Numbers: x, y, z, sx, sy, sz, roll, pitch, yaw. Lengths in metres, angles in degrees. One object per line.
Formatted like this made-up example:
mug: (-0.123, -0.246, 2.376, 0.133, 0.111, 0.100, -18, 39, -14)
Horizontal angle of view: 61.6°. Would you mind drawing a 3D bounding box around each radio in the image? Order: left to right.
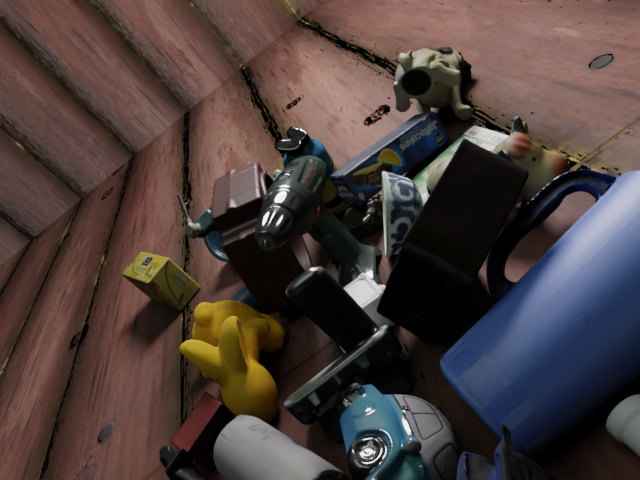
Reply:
radio: (0.127, 0.014, 0.562, 0.073, 0.229, 0.131, 29, 69, 13)

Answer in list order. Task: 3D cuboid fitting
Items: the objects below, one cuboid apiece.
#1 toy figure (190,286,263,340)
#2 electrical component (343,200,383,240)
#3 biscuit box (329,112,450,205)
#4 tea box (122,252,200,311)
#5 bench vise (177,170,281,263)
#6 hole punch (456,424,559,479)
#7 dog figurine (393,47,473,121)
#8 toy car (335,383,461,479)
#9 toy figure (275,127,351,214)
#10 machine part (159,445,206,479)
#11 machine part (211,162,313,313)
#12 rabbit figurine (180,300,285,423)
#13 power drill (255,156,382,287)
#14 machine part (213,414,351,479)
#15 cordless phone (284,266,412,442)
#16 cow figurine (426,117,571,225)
toy figure: (-0.150, 0.137, 0.868, 0.154, 0.064, 0.058, -46, 45, -11)
electrical component: (0.062, -0.034, 0.869, 0.102, 0.045, 0.078, -19, 37, 34)
biscuit box: (0.116, -0.136, 0.886, 0.203, 0.059, 0.063, -37, 16, -13)
tea box: (-0.336, 0.084, 1.127, 0.170, 0.098, 0.068, 6, 54, 51)
bench vise: (-0.151, -0.039, 0.997, 0.223, 0.129, 0.240, -37, -12, 24)
hole punch: (0.130, 0.220, 0.376, 0.092, 0.115, 0.142, -31, 29, 33)
dog figurine: (0.200, -0.307, 0.961, 0.121, 0.172, 0.190, -10, 47, 26)
toy car: (0.076, 0.198, 0.493, 0.103, 0.109, 0.162, -14, 20, 0)
toy figure: (-0.005, -0.111, 0.917, 0.082, 0.180, 0.089, -38, 50, -1)
machine part: (-0.142, 0.297, 0.638, 0.139, 0.084, 0.039, 13, 35, 43)
machine part: (-0.084, -0.006, 0.837, 0.087, 0.201, 0.201, -25, 31, 7)
rabbit figurine: (-0.105, 0.161, 0.721, 0.122, 0.162, 0.173, -28, 47, -1)
power drill: (-0.002, -0.002, 0.739, 0.086, 0.207, 0.232, -33, 27, 27)
machine part: (-0.044, 0.249, 0.572, 0.243, 0.079, 0.079, 7, 54, 54)
cordless phone: (0.002, 0.121, 0.584, 0.146, 0.184, 0.089, -38, 33, 5)
cow figurine: (0.214, -0.078, 0.666, 0.195, 0.127, 0.085, 3, 54, 55)
